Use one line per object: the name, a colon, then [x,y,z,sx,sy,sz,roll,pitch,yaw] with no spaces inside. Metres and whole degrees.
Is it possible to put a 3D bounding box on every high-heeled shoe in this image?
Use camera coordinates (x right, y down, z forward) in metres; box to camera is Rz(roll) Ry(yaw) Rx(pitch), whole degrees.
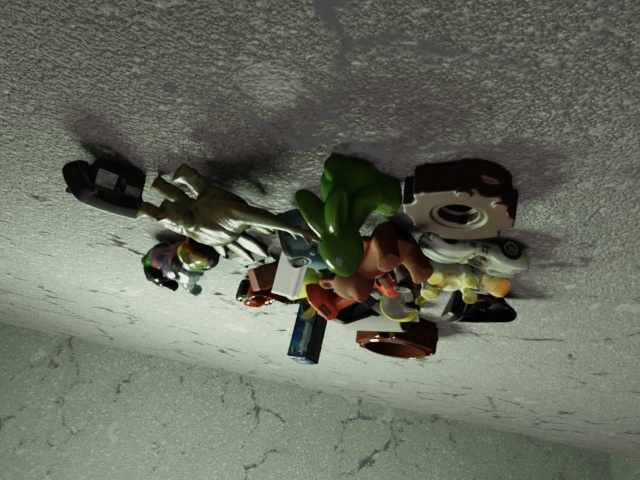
high-heeled shoe: [0.340,0.154,1.124,0.145,0.086,0.248,27,-164,16]

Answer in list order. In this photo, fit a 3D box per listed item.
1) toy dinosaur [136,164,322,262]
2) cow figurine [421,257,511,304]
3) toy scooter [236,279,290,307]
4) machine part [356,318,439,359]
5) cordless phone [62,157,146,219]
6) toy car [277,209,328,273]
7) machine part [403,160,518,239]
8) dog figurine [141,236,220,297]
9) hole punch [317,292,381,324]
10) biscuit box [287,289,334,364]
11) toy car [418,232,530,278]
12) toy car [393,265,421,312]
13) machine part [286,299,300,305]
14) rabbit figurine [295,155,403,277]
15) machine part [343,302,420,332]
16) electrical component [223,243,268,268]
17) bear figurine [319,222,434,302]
toy dinosaur: [-0.175,-0.039,0.913,0.198,0.105,0.472,29,170,-31]
cow figurine: [0.281,0.070,1.050,0.167,0.098,0.068,5,124,1]
toy scooter: [-0.136,0.134,1.400,0.135,0.075,0.184,19,150,-18]
machine part: [0.219,0.276,1.538,0.201,0.087,0.201,20,156,-20]
cordless phone: [-0.429,-0.098,0.991,0.184,0.088,0.146,7,173,30]
toy car: [-0.002,-0.003,0.999,0.103,0.109,0.161,-25,150,28]
machine part: [0.216,-0.056,0.832,0.179,0.056,0.179,10,158,4]
dog figurine: [-0.321,0.035,1.230,0.192,0.108,0.219,16,152,-2]
hole punch: [0.065,0.139,1.294,0.116,0.092,0.142,-7,-168,-40]
biscuit box: [-0.022,0.206,1.343,0.059,0.202,0.062,-1,152,30]
toy car: [0.278,0.023,0.976,0.202,0.056,0.073,13,156,-5]
toy car: [0.191,0.088,1.123,0.053,0.089,0.202,-1,154,17]
machine part: [-0.028,0.181,1.499,0.139,0.039,0.084,22,163,-27]
rabbit figurine: [0.043,-0.035,0.814,0.121,0.170,0.159,-6,151,32]
machine part: [0.147,0.201,1.412,0.243,0.079,0.079,-4,152,31]
electrical component: [-0.155,0.023,1.188,0.074,0.048,0.119,26,152,-30]
bear figurine: [0.095,0.063,1.000,0.120,0.132,0.196,23,122,-30]
